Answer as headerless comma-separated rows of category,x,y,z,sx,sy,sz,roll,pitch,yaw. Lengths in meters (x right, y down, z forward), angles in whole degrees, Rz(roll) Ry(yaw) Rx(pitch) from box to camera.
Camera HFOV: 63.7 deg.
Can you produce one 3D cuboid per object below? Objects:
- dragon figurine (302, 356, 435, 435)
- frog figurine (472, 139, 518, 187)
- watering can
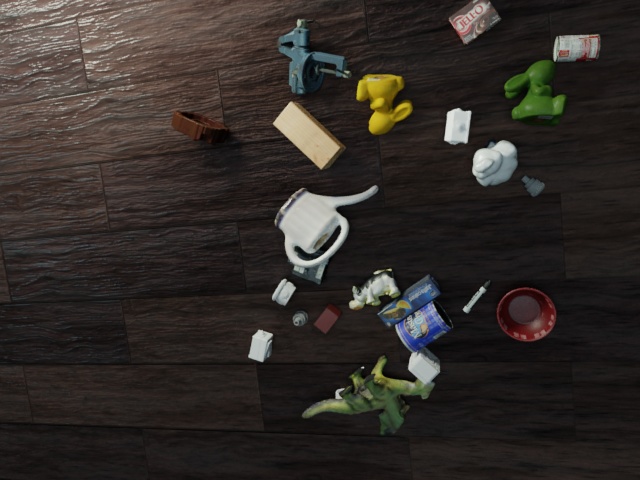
dragon figurine,0.172,0.526,1.627,0.408,0.123,0.241,-34,100,10
frog figurine,0.485,-0.211,1.421,0.123,0.161,0.136,44,107,3
watering can,0.005,-0.080,1.598,0.226,0.103,0.349,38,84,17
